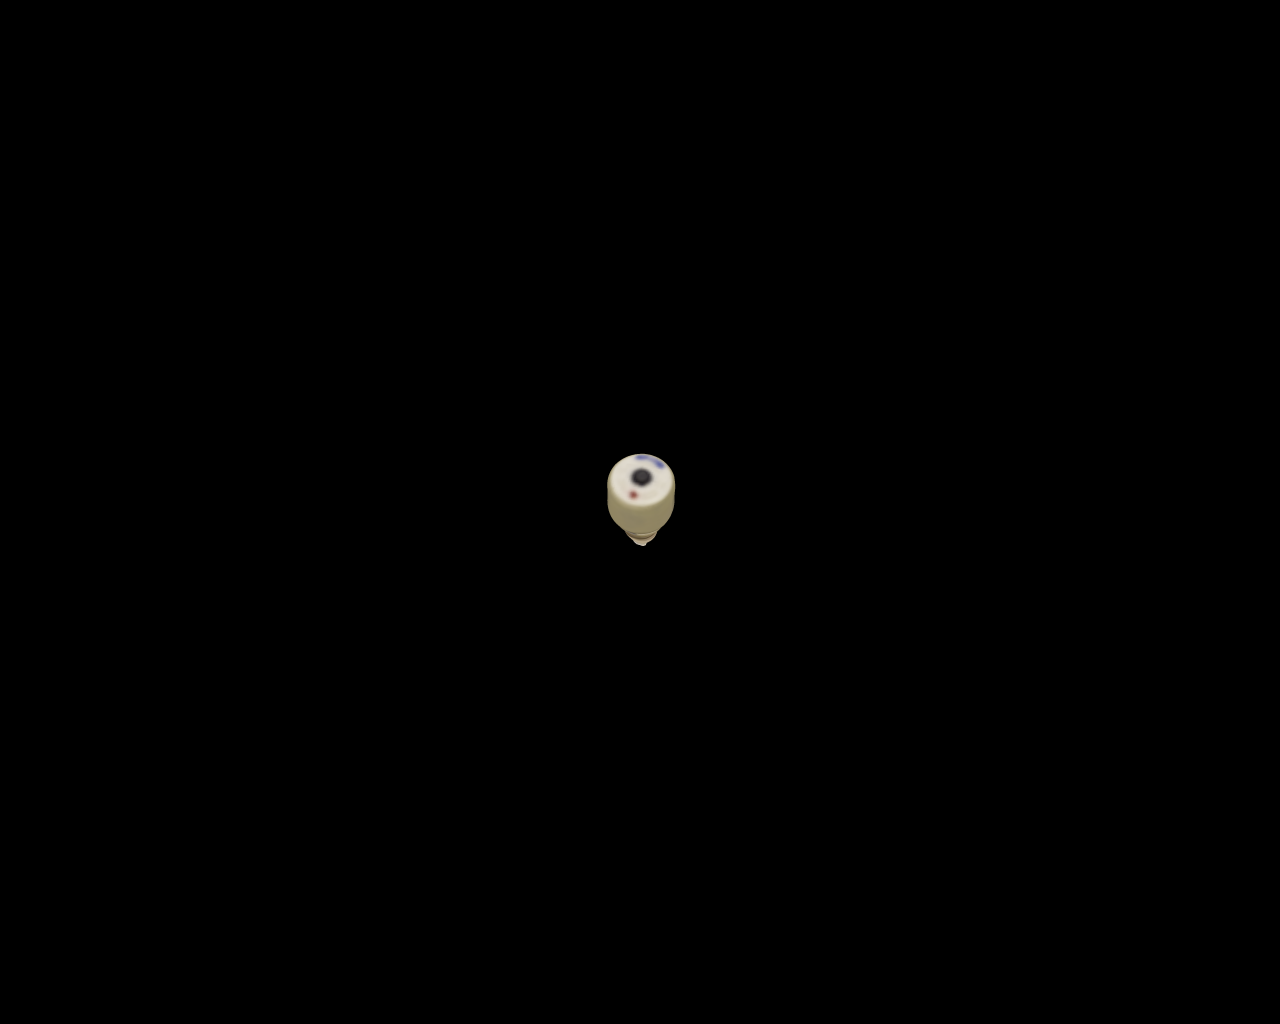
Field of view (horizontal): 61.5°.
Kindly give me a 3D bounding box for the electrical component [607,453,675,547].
[{"bbox_3d":[0.001,-0.003,0.650,0.040,0.040,0.078,0,-31,0],"label":"electrical component"}]
